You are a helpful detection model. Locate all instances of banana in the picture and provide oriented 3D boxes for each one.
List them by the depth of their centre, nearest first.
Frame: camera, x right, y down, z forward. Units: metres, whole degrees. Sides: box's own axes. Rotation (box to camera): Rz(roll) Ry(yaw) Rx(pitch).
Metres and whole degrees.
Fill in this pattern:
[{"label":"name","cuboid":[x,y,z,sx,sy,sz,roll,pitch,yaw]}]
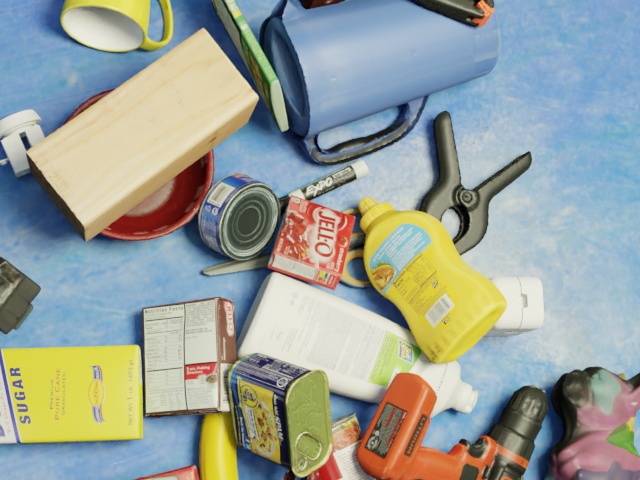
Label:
[{"label":"banana","cuboid":[-0.089,0.231,1.069,0.069,0.037,0.198,-9,82,-37]}]

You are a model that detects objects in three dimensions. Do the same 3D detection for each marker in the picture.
[{"label":"marker","cuboid":[-0.003,-0.055,1.149,0.121,0.020,0.020,-26,85,-15]}]

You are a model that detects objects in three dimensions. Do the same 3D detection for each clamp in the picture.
[{"label":"clamp","cuboid":[0.112,-0.313,1.104,0.210,0.036,0.164,45,74,5]},{"label":"clamp","cuboid":[0.148,-0.055,1.168,0.120,0.039,0.171,32,75,-2]}]

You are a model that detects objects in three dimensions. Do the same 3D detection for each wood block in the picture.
[{"label":"wood block","cuboid":[-0.171,-0.100,1.030,0.206,0.091,0.090,-38,89,-15]}]

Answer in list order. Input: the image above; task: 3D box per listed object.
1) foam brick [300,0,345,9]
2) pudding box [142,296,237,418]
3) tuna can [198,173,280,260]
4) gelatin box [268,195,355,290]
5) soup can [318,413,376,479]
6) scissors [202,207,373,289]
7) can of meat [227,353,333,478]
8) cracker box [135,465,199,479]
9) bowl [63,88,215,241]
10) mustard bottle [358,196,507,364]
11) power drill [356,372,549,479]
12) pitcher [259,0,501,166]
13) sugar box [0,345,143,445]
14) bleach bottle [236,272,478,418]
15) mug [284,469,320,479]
[{"label":"foam brick","cuboid":[0.004,-0.292,1.168,0.053,0.078,0.051,-24,83,-14]},{"label":"pudding box","cuboid":[-0.130,0.117,1.059,0.090,0.039,0.113,-8,76,25]},{"label":"tuna can","cuboid":[-0.082,-0.023,1.094,0.034,0.086,0.086,24,69,40]},{"label":"gelatin box","cuboid":[-0.007,0.001,1.096,0.073,0.030,0.089,19,46,-4]},{"label":"soup can","cuboid":[0.024,0.234,1.071,0.068,0.068,0.102,-21,84,-14]},{"label":"scissors","cuboid":[-0.014,0.031,1.132,0.201,0.016,0.096,-26,85,-14]},{"label":"can of meat","cuboid":[-0.039,0.164,1.020,0.057,0.084,0.102,-24,118,-43]},{"label":"cracker box","cuboid":[-0.206,0.317,1.009,0.213,0.072,0.164,-11,80,-12]},{"label":"bowl","cuboid":[-0.191,-0.073,1.098,0.162,0.055,0.162,2,78,-10]},{"label":"mustard bottle","cuboid":[0.099,0.027,1.095,0.096,0.058,0.192,-50,62,25]},{"label":"power drill","cuboid":[0.138,0.203,1.066,0.187,0.057,0.184,33,79,-31]},{"label":"pitcher","cuboid":[0.067,-0.190,1.143,0.242,0.149,0.145,-17,68,-17]},{"label":"sugar box","cuboid":[-0.262,0.151,1.035,0.176,0.048,0.093,-2,79,-6]},{"label":"bleach bottle","cuboid":[0.044,0.126,1.101,0.250,0.068,0.102,25,79,-8]},{"label":"mug","cuboid":[-0.023,0.273,1.026,0.093,0.082,0.117,12,74,-32]}]
